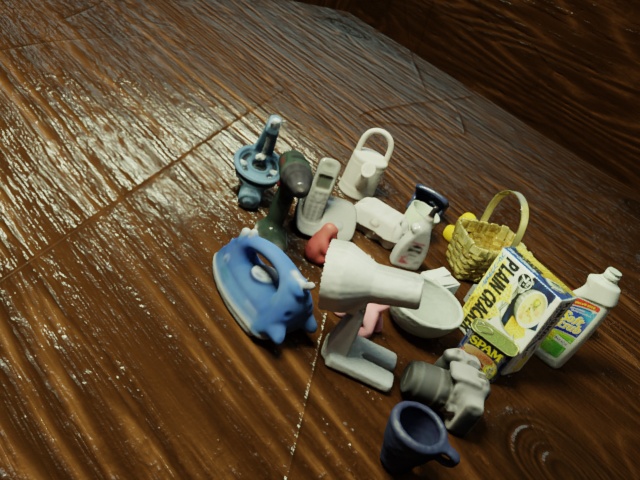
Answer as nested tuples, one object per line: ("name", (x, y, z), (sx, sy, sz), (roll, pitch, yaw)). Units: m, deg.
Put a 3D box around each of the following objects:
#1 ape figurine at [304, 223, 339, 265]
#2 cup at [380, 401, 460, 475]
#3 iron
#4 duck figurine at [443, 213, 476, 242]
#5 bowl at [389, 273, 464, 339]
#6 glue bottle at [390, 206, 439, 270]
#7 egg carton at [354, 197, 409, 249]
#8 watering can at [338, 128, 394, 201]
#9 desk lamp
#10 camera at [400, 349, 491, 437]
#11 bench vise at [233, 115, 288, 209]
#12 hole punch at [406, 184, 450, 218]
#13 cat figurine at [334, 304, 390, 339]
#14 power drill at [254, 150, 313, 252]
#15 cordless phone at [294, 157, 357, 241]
("ape figurine", (0.011, 0.004, 1.229), (0.076, 0.092, 0.077), (11, 33, -22))
("cup", (0.141, 0.311, 0.851), (0.117, 0.095, 0.092), (35, 32, 16))
("iron", (-0.103, 0.059, 1.016), (0.119, 0.141, 0.257), (-11, 46, -45))
("duck figurine", (0.389, -0.035, 1.564), (0.105, 0.086, 0.077), (-12, 47, -46))
("bowl", (0.202, 0.145, 1.167), (0.168, 0.074, 0.167), (18, 31, -11))
("glue bottle", (0.229, -0.008, 1.323), (0.078, 0.173, 0.037), (11, 33, -21))
("egg carton", (0.145, -0.044, 1.421), (0.150, 0.069, 0.107), (33, 32, 12))
("watering can", (0.132, -0.205, 1.535), (0.101, 0.194, 0.172), (11, 33, -22))
("desk lamp", (0.074, 0.120, 0.978), (0.203, 0.213, 0.118), (25, 31, 0))
("camera", (0.217, 0.244, 1.001), (0.137, 0.101, 0.143), (22, 31, -5))
("bench vise", (-0.141, -0.207, 1.318), (0.122, 0.219, 0.207), (7, 35, -27))
("hole punch", (0.312, -0.115, 1.626), (0.108, 0.091, 0.101), (33, 32, 14))
("cat figurine", (0.081, 0.106, 1.099), (0.127, 0.117, 0.067), (39, 33, 22))
("power drill", (-0.071, -0.082, 1.188), (0.076, 0.208, 0.229), (16, 32, -15))
("cordless phone", (0.029, -0.090, 1.295), (0.148, 0.185, 0.094), (11, 33, -22))
